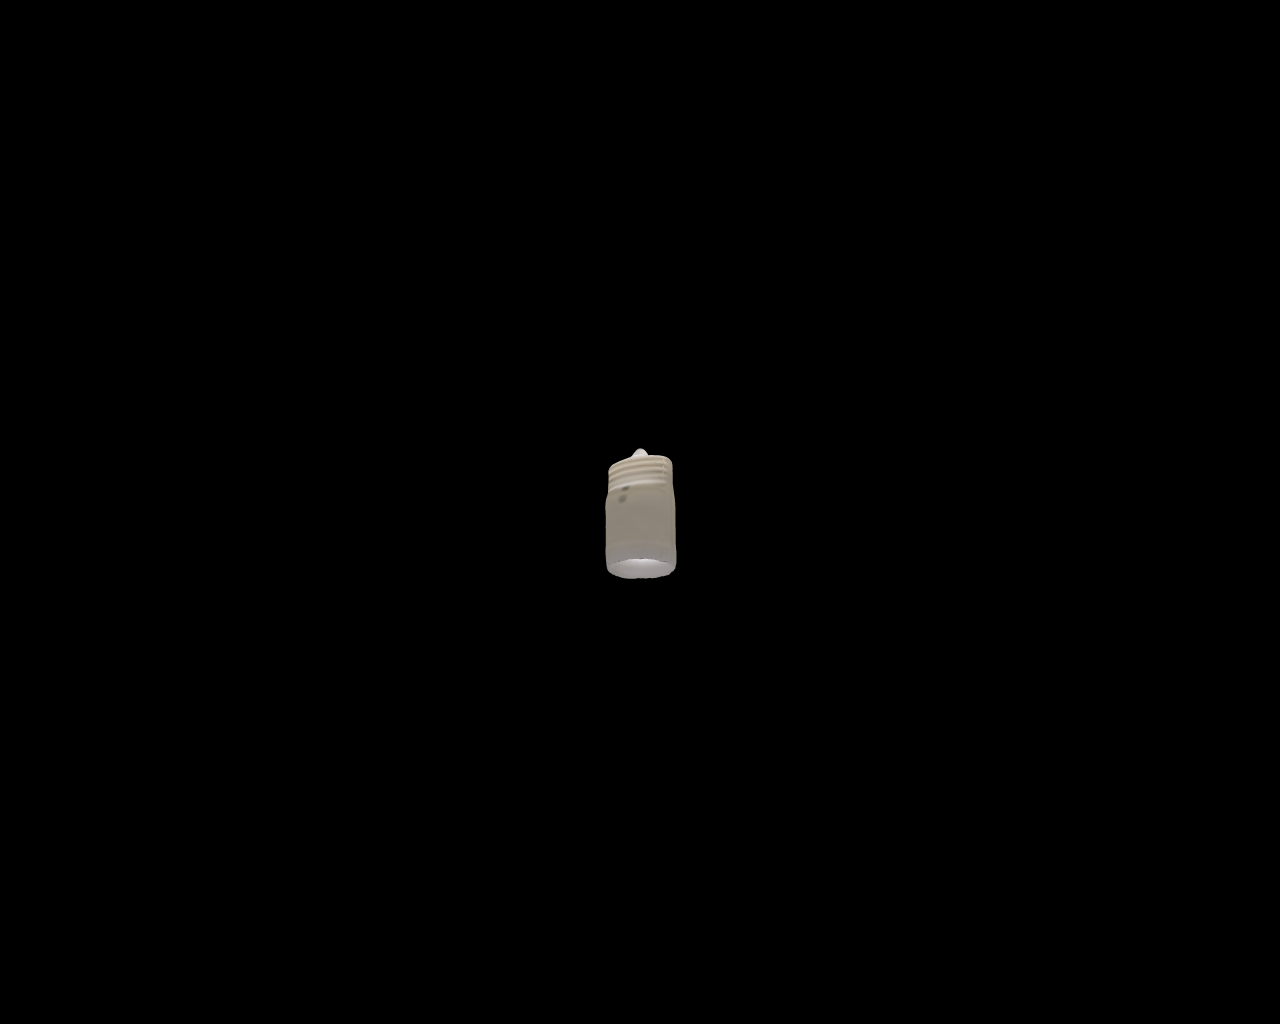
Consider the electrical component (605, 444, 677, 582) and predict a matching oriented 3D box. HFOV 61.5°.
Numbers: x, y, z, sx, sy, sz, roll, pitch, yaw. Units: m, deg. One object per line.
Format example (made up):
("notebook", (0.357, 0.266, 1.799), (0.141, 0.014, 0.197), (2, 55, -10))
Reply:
("electrical component", (0.001, -0.003, 0.650), (0.043, 0.081, 0.043), (0, -20, 0))
